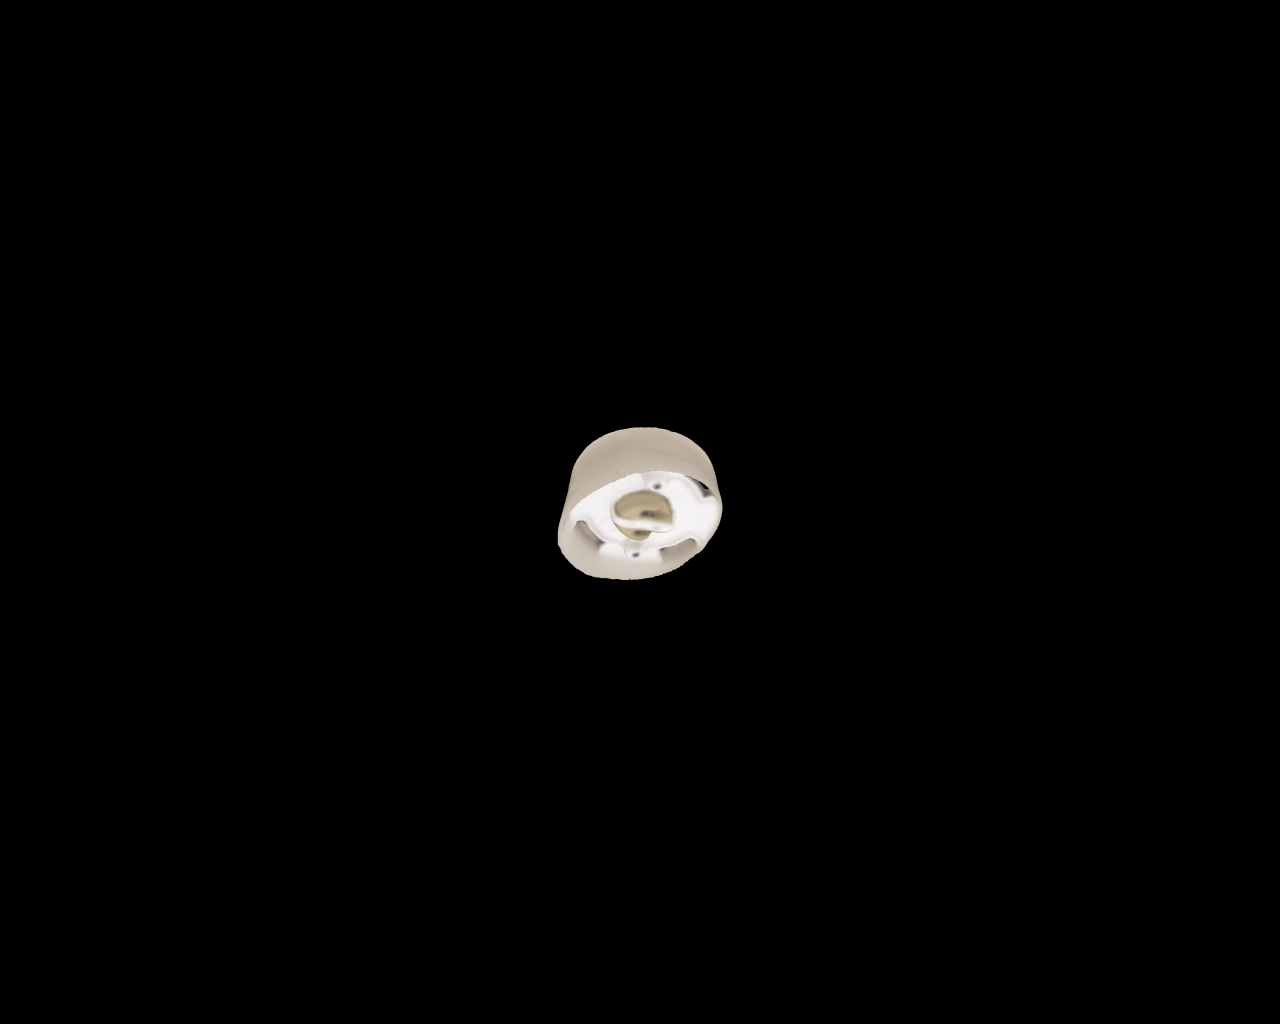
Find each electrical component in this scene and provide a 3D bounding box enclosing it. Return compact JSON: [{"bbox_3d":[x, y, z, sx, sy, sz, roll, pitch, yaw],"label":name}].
[{"bbox_3d":[0.001,-0.003,0.650,0.099,0.064,0.099,0,-45,0],"label":"electrical component"}]
